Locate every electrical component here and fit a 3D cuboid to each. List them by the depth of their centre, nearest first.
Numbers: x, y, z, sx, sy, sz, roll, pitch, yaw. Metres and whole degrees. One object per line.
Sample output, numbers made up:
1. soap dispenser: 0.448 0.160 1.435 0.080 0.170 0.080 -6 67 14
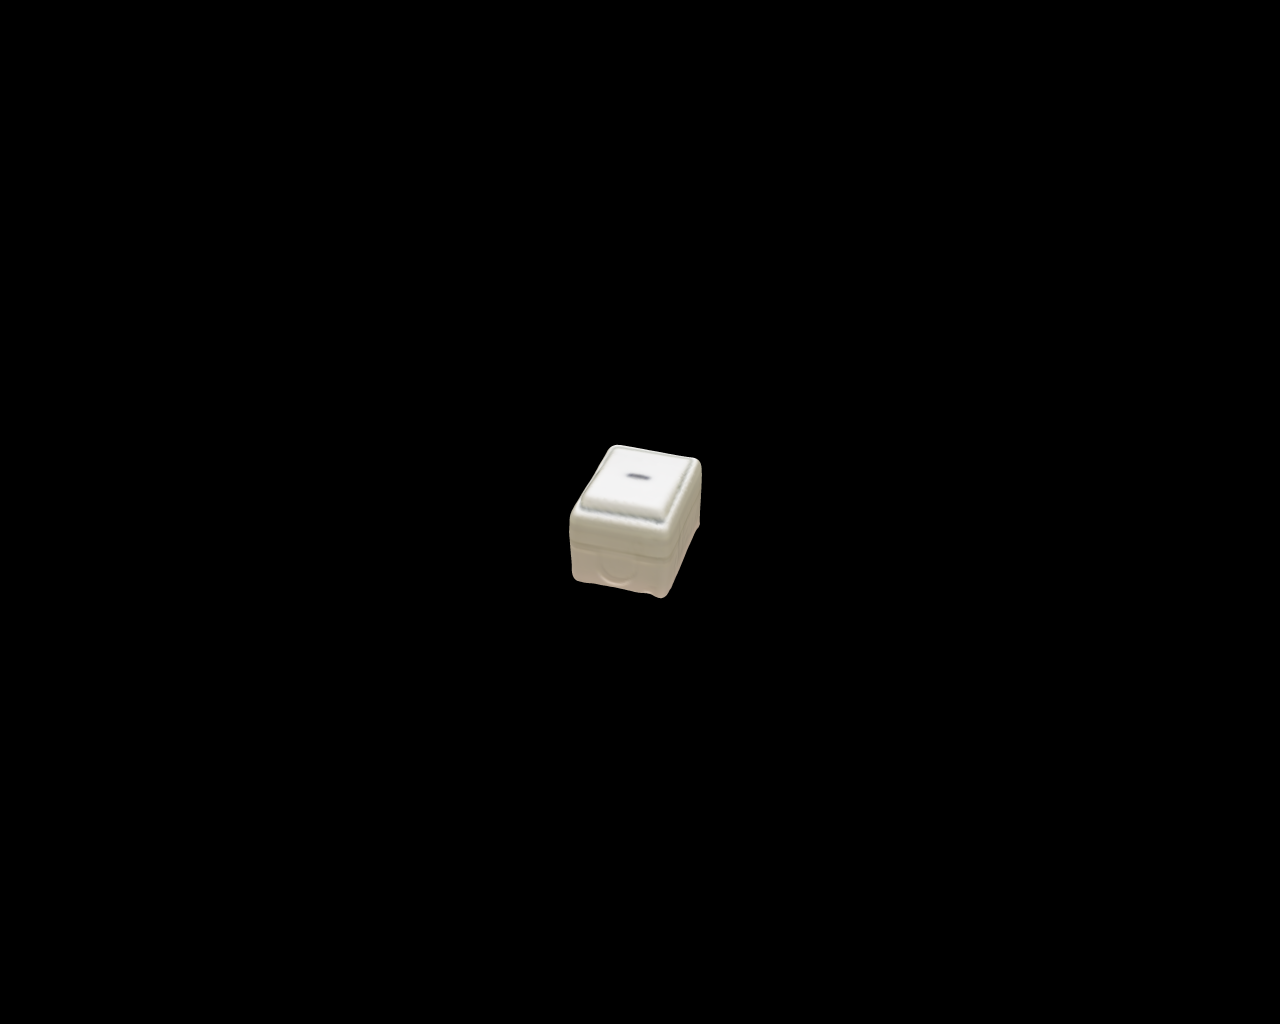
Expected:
1. electrical component: 0.001 -0.003 0.650 0.062 0.061 0.096 11 39 14
